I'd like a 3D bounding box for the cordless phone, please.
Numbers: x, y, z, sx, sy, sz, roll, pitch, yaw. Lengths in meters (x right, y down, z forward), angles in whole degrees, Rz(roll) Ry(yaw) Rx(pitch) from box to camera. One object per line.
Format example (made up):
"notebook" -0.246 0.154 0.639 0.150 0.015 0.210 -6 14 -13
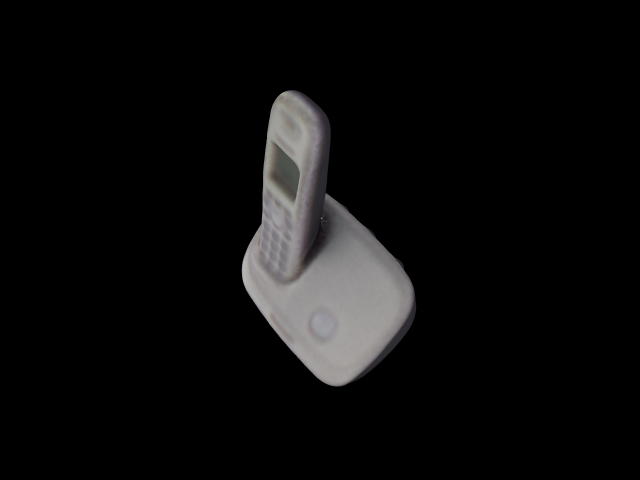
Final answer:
"cordless phone" 0.004 0.001 0.400 0.094 0.185 0.147 -33 58 -23
